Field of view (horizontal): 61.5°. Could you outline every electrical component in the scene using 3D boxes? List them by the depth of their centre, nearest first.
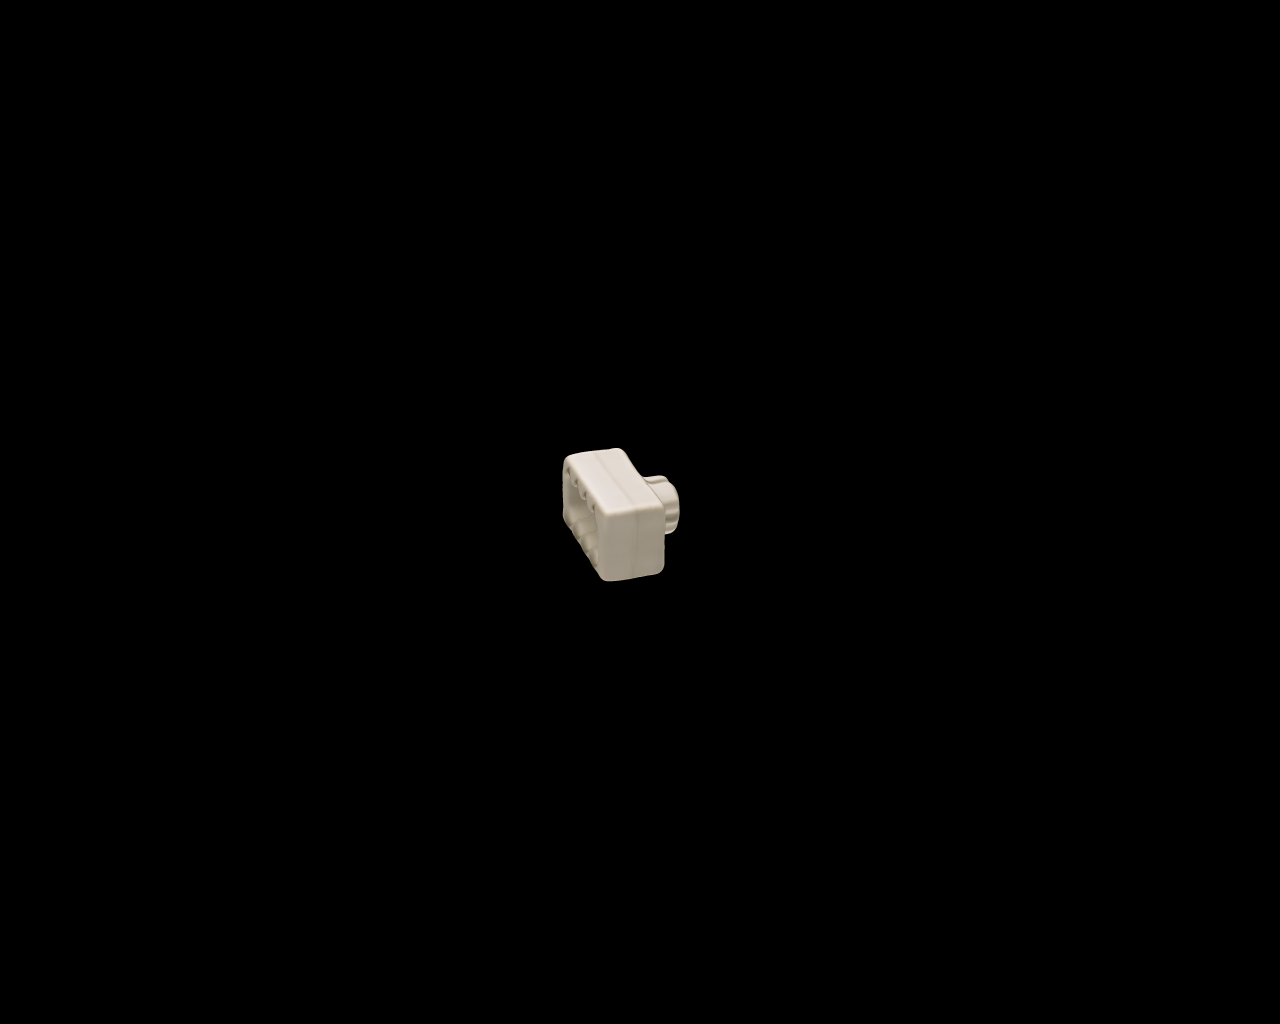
[{"bbox_3d":[0.001,-0.003,0.650,0.076,0.047,0.083,-9,30,-16],"label":"electrical component"}]
